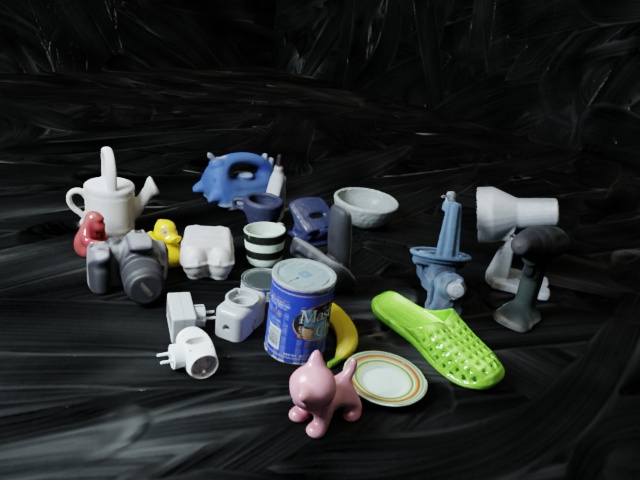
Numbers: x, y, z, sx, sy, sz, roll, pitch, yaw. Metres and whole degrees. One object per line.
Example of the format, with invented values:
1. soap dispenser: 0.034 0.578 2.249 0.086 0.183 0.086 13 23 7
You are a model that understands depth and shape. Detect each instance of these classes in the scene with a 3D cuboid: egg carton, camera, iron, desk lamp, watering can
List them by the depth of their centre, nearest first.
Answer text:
1. camera: -0.335 0.049 1.018 0.143 0.101 0.136 -4 27 -25
2. egg carton: -0.226 0.022 1.150 0.107 0.069 0.150 2 25 -13
3. watering can: -0.431 -0.100 1.197 0.100 0.194 0.173 28 31 37
4. desk lamp: 0.417 -0.002 1.238 0.203 0.213 0.118 14 25 11
5. iron: -0.192 -0.167 1.484 0.259 0.141 0.118 -13 32 -39

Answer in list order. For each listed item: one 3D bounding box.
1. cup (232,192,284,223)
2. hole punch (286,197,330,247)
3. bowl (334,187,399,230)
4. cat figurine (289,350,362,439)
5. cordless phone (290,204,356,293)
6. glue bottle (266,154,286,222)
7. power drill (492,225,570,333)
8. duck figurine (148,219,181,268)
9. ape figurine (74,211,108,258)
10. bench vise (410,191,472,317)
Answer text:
1. cup: -0.146 -0.054 1.310 0.118 0.095 0.091 7 25 -3
2. hole punch: -0.012 -0.043 1.336 0.109 0.091 0.100 -12 32 -38
3. bowl: 0.113 -0.073 1.460 0.167 0.075 0.167 7 25 -3
4. cat figurine: 0.005 0.201 0.778 0.128 0.118 0.067 -14 33 -40
5. cordless phone: 0.010 0.004 1.126 0.094 0.185 0.147 -16 34 -42
6. glue bottle: -0.105 -0.124 1.382 0.037 0.173 0.078 14 25 12
7. power drill: 0.401 0.065 1.094 0.075 0.208 0.230 26 30 33
8. duck figurine: -0.315 -0.002 1.152 0.104 0.086 0.078 25 29 32
9. ape figurine: -0.444 -0.013 1.126 0.076 0.092 0.078 10 25 2
10. bench vise: 0.256 0.030 1.109 0.122 0.220 0.207 -2 26 -21
